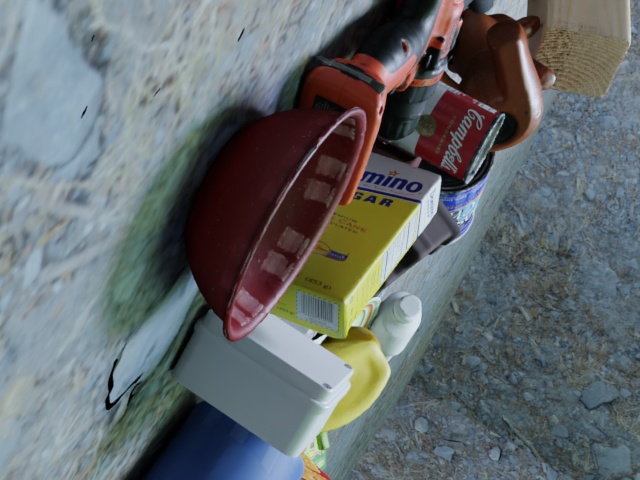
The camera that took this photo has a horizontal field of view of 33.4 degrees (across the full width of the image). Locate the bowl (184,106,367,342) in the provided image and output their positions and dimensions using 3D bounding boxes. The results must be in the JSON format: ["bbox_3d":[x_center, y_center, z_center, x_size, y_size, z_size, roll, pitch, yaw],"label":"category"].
[{"bbox_3d":[-0.035,-0.021,0.649,0.162,0.055,0.162,-57,169,-18],"label":"bowl"}]

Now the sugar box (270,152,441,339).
[{"bbox_3d":[0.017,-0.005,0.821,0.176,0.093,0.048,-52,154,-42],"label":"sugar box"}]

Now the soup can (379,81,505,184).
[{"bbox_3d":[0.099,-0.102,0.922,0.068,0.102,0.068,-57,169,-18],"label":"soup can"}]

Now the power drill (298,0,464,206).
[{"bbox_3d":[0.043,-0.109,0.778,0.187,0.057,0.185,-55,165,-42],"label":"power drill"}]

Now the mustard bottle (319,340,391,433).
[{"bbox_3d":[-0.025,0.125,0.922,0.096,0.058,0.192,-35,-170,-27],"label":"mustard bottle"}]

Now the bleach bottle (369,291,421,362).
[{"bbox_3d":[0.072,0.121,1.335,0.102,0.068,0.251,-62,-177,-30],"label":"bleach bottle"}]

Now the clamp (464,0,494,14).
[{"bbox_3d":[0.134,-0.231,0.920,0.171,0.039,0.120,-40,152,-46],"label":"clamp"}]

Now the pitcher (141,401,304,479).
[{"bbox_3d":[-0.109,0.257,0.837,0.242,0.145,0.149,-58,-177,-29],"label":"pitcher"}]

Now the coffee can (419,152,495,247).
[{"bbox_3d":[0.124,-0.065,1.133,0.102,0.103,0.140,-56,168,-20],"label":"coffee can"}]

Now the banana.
[{"bbox_3d":[0.018,0.123,0.996,0.037,0.070,0.198,-18,150,-24],"label":"banana"}]

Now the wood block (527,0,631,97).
[{"bbox_3d":[0.281,-0.268,1.168,0.091,0.090,0.206,101,-1,-56],"label":"wood block"}]

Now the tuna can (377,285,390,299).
[{"bbox_3d":[0.077,0.040,1.376,0.086,0.034,0.086,-57,168,-19],"label":"tuna can"}]

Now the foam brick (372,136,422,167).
[{"bbox_3d":[0.051,-0.062,0.945,0.051,0.053,0.078,-64,170,17],"label":"foam brick"}]

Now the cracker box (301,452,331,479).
[{"bbox_3d":[-0.053,0.273,0.953,0.072,0.214,0.164,26,95,-39],"label":"cracker box"}]
